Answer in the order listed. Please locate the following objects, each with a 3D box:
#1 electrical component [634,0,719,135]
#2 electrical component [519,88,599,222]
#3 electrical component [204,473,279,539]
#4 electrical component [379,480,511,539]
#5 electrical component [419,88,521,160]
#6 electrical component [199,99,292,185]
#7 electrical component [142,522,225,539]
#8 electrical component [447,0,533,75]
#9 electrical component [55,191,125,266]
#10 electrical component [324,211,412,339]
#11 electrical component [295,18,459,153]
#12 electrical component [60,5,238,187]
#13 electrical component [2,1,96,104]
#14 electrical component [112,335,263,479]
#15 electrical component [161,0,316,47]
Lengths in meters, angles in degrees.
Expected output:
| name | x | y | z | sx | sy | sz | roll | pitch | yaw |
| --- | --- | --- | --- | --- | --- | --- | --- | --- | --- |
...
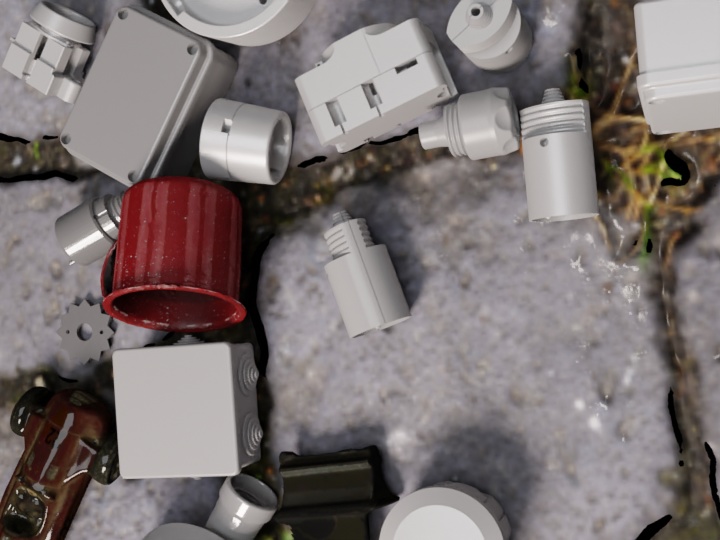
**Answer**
| name | x | y | z | sx | sy | sz | roll | pitch | yaw |
| --- | --- | --- | --- | --- | --- | --- | --- | --- | --- |
| electrical component | 0.214 | -0.119 | 0.610 | 0.109 | 0.109 | 0.056 | -5 | 85 | 17 |
| electrical component | 0.124 | -0.072 | 0.671 | 0.043 | 0.043 | 0.081 | -6 | 87 | 17 |
| electrical component | -0.083 | 0.168 | 0.734 | 0.040 | 0.040 | 0.046 | 34 | 104 | 15 |
| electrical component | 0.056 | 0.174 | 0.683 | 0.080 | 0.051 | 0.080 | 0 | 89 | 17 |
| electrical component | 0.069 | -0.091 | 0.688 | 0.062 | 0.043 | 0.043 | -9 | 86 | 18 |
| electrical component | -0.076 | -0.086 | 0.728 | 0.047 | 0.055 | 0.055 | 10 | 92 | 14 |
| electrical component | -0.121 | 0.230 | 0.713 | 0.108 | 0.060 | 0.108 | 11 | 116 | 23 |
| electrical component | 0.080 | -0.150 | 0.666 | 0.043 | 0.081 | 0.043 | 0 | 89 | 17 |
| electrical component | -0.180 | -0.034 | 0.766 | 0.078 | 0.040 | 0.040 | -28 | 81 | 14 |
| electrical component | 0.000 | 0.000 | 0.708 | 0.043 | 0.043 | 0.081 | -22 | 83 | 16 |
| electrical component | 0.010 | -0.123 | 0.703 | 0.089 | 0.050 | 0.055 | -24 | 83 | 16 |
| electrical component | -0.147 | -0.117 | 0.749 | 0.078 | 0.057 | 0.113 | 29 | 97 | 16 |
| electrical component | -0.222 | -0.161 | 0.780 | 0.066 | 0.048 | 0.055 | 32 | 106 | 16 |
| electrical component | -0.117 | 0.095 | 0.740 | 0.100 | 0.048 | 0.099 | -5 | 88 | 17 |
| electrical component | -0.077 | -0.204 | 0.726 | 0.108 | 0.060 | 0.108 | 0 | 89 | 17 |
